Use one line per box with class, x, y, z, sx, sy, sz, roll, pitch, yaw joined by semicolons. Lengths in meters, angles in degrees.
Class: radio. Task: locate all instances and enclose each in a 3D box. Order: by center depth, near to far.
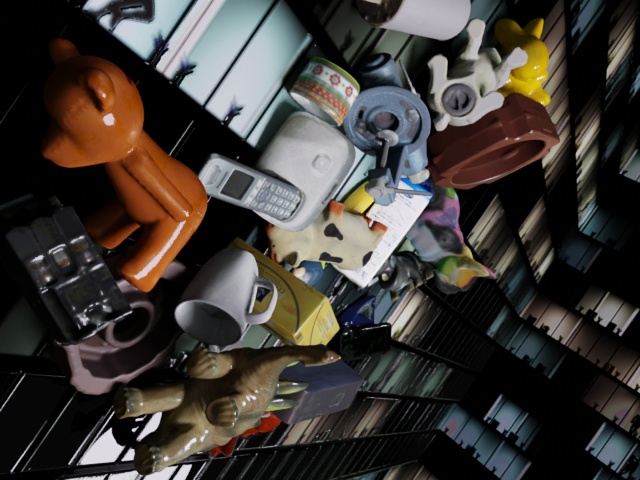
radio;-0.026;0.259;0.993;0.229;0.131;0.073;11;109;-57

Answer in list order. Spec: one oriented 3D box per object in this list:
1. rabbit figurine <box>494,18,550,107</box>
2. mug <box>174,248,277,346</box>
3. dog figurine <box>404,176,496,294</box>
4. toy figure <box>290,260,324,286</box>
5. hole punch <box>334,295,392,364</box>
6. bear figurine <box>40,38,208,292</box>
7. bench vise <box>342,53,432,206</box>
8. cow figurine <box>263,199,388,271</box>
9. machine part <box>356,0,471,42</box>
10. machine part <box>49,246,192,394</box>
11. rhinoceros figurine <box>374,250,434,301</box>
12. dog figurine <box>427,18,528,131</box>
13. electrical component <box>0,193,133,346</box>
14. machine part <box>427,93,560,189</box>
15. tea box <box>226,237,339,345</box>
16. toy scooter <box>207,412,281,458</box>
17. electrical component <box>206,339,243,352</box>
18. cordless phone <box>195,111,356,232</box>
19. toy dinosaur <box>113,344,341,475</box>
rabbit figurine;0.358;-0.308;0.946;0.173;0.122;0.162;-6;100;-82
mug;-0.104;0.059;0.638;0.107;0.110;0.080;-74;156;-45
dog figurine;0.248;-0.007;1.028;0.191;0.219;0.108;-57;153;6
toy figure;-0.064;0.075;0.834;0.154;0.058;0.064;-31;138;-27
hole punch;0.083;0.188;1.137;0.116;0.092;0.142;-11;139;-10
bear figurine;-0.185;-0.063;0.472;0.132;0.120;0.195;-46;147;-8
bench vise;0.100;-0.129;0.756;0.223;0.129;0.241;74;23;-44
cow figurine;-0.002;-0.002;0.800;0.195;0.086;0.127;20;94;-38
machine part;0.126;-0.308;0.701;0.243;0.079;0.079;-16;132;-48
machine part;-0.227;0.089;0.623;0.179;0.056;0.179;-35;144;-31
rhinoceros figurine;0.149;0.055;1.058;0.073;0.112;0.190;-36;163;30
dog figurine;0.231;-0.242;0.862;0.172;0.121;0.190;-43;178;8
electrical component;-0.234;0.027;0.475;0.058;0.134;0.115;-34;-174;-36
machine part;0.303;-0.172;0.964;0.201;0.087;0.201;-1;157;-47
tea box;-0.064;0.079;0.725;0.068;0.170;0.098;-47;150;-19
toy scooter;-0.136;0.327;0.963;0.183;0.075;0.135;12;110;-54
electrical component;-0.150;0.173;0.844;0.063;0.021;0.093;-38;145;-27
cordless phone;-0.058;-0.095;0.647;0.184;0.089;0.146;15;116;-51
toy dinosaur;-0.142;0.213;0.666;0.471;0.105;0.198;-31;157;34
